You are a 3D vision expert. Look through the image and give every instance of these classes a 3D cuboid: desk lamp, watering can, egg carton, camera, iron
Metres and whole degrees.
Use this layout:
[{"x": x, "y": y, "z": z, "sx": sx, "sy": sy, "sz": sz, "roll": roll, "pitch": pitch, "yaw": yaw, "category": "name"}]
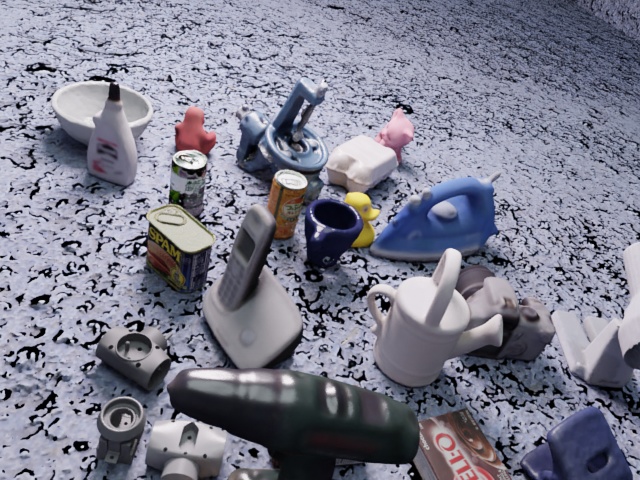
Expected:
[{"x": 0.444, "y": 0.119, "z": 0.818, "sx": 0.118, "sy": 0.213, "sz": 0.203, "roll": 11, "pitch": 38, "yaw": -8, "category": "desk lamp"}, {"x": 0.151, "y": 0.096, "z": 0.749, "sx": 0.173, "sy": 0.194, "sz": 0.101, "roll": 8, "pitch": 39, "yaw": -11, "category": "watering can"}, {"x": 0.082, "y": -0.149, "z": 1.125, "sx": 0.107, "sy": 0.069, "sz": 0.151, "roll": 32, "pitch": 40, "yaw": 18, "category": "egg carton"}, {"x": 0.267, "y": 0.098, "z": 0.867, "sx": 0.143, "sy": 0.101, "sz": 0.136, "roll": 9, "pitch": 38, "yaw": -10, "category": "camera"}, {"x": 0.207, "y": -0.049, "z": 0.992, "sx": 0.259, "sy": 0.141, "sz": 0.118, "roll": -12, "pitch": 46, "yaw": -32, "category": "iron"}]

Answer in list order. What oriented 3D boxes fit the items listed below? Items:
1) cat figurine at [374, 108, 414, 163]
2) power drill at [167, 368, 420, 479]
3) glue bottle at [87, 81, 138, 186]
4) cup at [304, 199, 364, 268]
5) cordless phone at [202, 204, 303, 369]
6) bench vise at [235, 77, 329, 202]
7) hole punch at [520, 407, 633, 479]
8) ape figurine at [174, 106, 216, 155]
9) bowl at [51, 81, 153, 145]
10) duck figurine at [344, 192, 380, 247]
[{"x": 0.162, "y": -0.230, "z": 1.217, "sx": 0.067, "sy": 0.118, "sz": 0.128, "roll": 12, "pitch": 38, "yaw": -6, "category": "cat figurine"}, {"x": -0.032, "y": 0.200, "z": 0.536, "sx": 0.230, "sy": 0.208, "sz": 0.075, "roll": 6, "pitch": 39, "yaw": -14, "category": "power drill"}, {"x": -0.328, "y": -0.171, "z": 0.907, "sx": 0.078, "sy": 0.173, "sz": 0.037, "roll": 16, "pitch": 38, "yaw": -1, "category": "glue bottle"}, {"x": 0.008, "y": 0.003, "z": 0.888, "sx": 0.091, "sy": 0.095, "sz": 0.118, "roll": 26, "pitch": 38, "yaw": 11, "category": "cup"}, {"x": -0.075, "y": 0.061, "z": 0.711, "sx": 0.094, "sy": 0.185, "sz": 0.147, "roll": -17, "pitch": 49, "yaw": -36, "category": "cordless phone"}, {"x": -0.069, "y": -0.195, "z": 1.001, "sx": 0.207, "sy": 0.220, "sz": 0.122, "roll": 23, "pitch": 38, "yaw": 8, "category": "bench vise"}, {"x": 0.318, "y": 0.268, "z": 0.686, "sx": 0.109, "sy": 0.091, "sz": 0.100, "roll": -13, "pitch": 47, "yaw": -33, "category": "hole punch"}, {"x": -0.231, "y": -0.202, "z": 1.050, "sx": 0.077, "sy": 0.092, "sz": 0.076, "roll": 25, "pitch": 38, "yaw": 10, "category": "ape figurine"}, {"x": -0.384, "y": -0.211, "z": 1.015, "sx": 0.167, "sy": 0.075, "sz": 0.167, "roll": 11, "pitch": 38, "yaw": -8, "category": "bowl"}, {"x": 0.051, "y": -0.043, "z": 0.970, "sx": 0.104, "sy": 0.086, "sz": 0.077, "roll": 18, "pitch": 38, "yaw": 1, "category": "duck figurine"}]
